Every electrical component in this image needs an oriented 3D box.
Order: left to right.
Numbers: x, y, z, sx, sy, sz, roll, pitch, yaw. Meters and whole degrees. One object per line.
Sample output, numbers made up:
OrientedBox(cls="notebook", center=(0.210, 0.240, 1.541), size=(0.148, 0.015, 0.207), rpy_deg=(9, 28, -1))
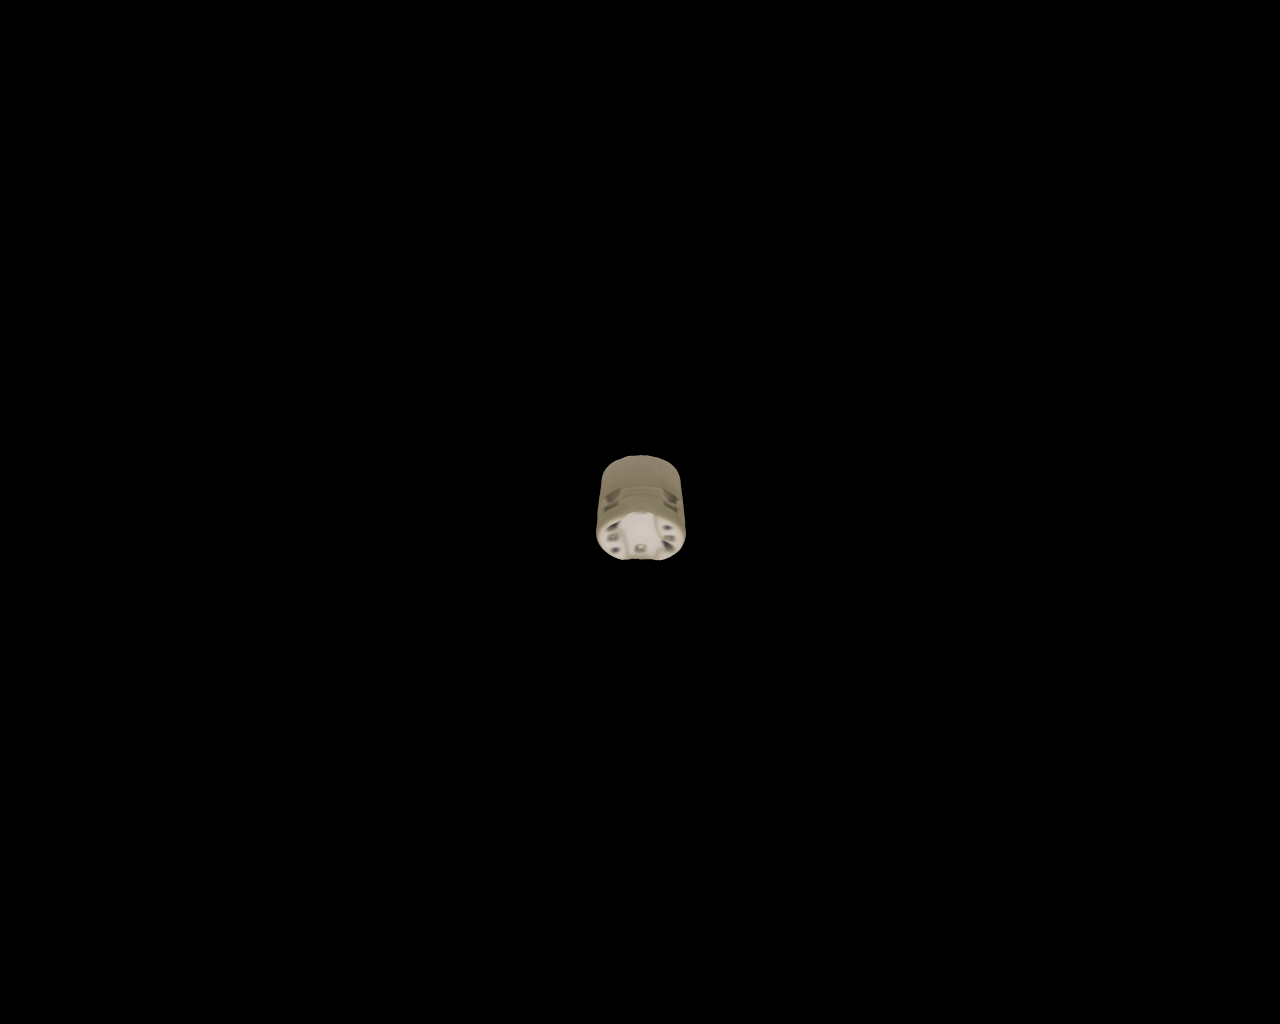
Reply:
OrientedBox(cls="electrical component", center=(0.001, -0.003, 0.650), size=(0.055, 0.047, 0.055), rpy_deg=(0, -35, 0))
